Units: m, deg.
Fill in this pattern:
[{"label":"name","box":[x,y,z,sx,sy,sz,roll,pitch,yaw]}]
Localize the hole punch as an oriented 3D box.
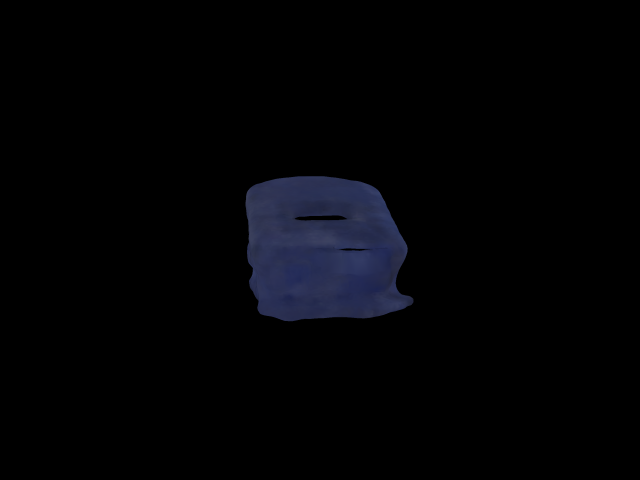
[{"label":"hole punch","box":[0.004,0.001,0.400,0.109,0.091,0.101,-1,7,-11]}]
